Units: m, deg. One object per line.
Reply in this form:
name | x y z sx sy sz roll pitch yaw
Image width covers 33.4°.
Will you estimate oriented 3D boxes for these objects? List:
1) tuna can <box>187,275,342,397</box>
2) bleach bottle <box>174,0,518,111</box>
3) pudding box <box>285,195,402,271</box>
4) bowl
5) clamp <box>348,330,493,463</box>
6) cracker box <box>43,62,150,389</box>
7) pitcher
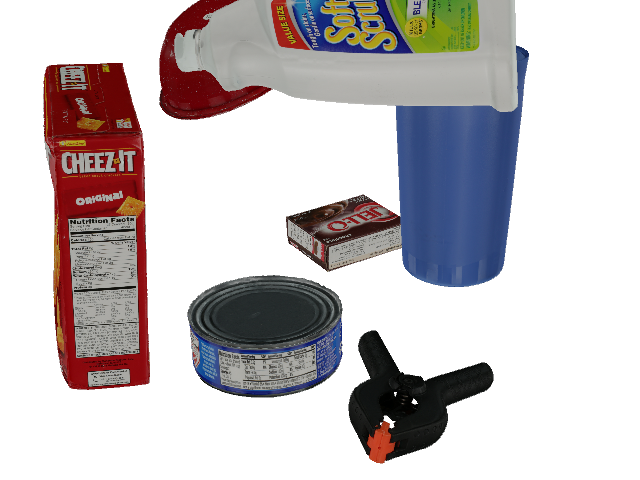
tuna can | -0.030 0.052 0.595 0.086 0.034 0.086 -2 23 1
bleach bottle | 0.016 -0.140 0.782 0.251 0.102 0.068 -2 -29 11
pudding box | 0.030 -0.010 1.227 0.113 0.039 0.090 -19 31 -26
bowl | -0.084 -0.177 0.942 0.162 0.055 0.162 -20 35 15
clamp | 0.062 0.124 0.877 0.120 0.039 0.171 13 20 24
cracker box | -0.180 -0.014 0.847 0.072 0.214 0.164 -4 28 -14
pitcher | 0.145 -0.084 1.103 0.149 0.243 0.145 -7 24 -15
